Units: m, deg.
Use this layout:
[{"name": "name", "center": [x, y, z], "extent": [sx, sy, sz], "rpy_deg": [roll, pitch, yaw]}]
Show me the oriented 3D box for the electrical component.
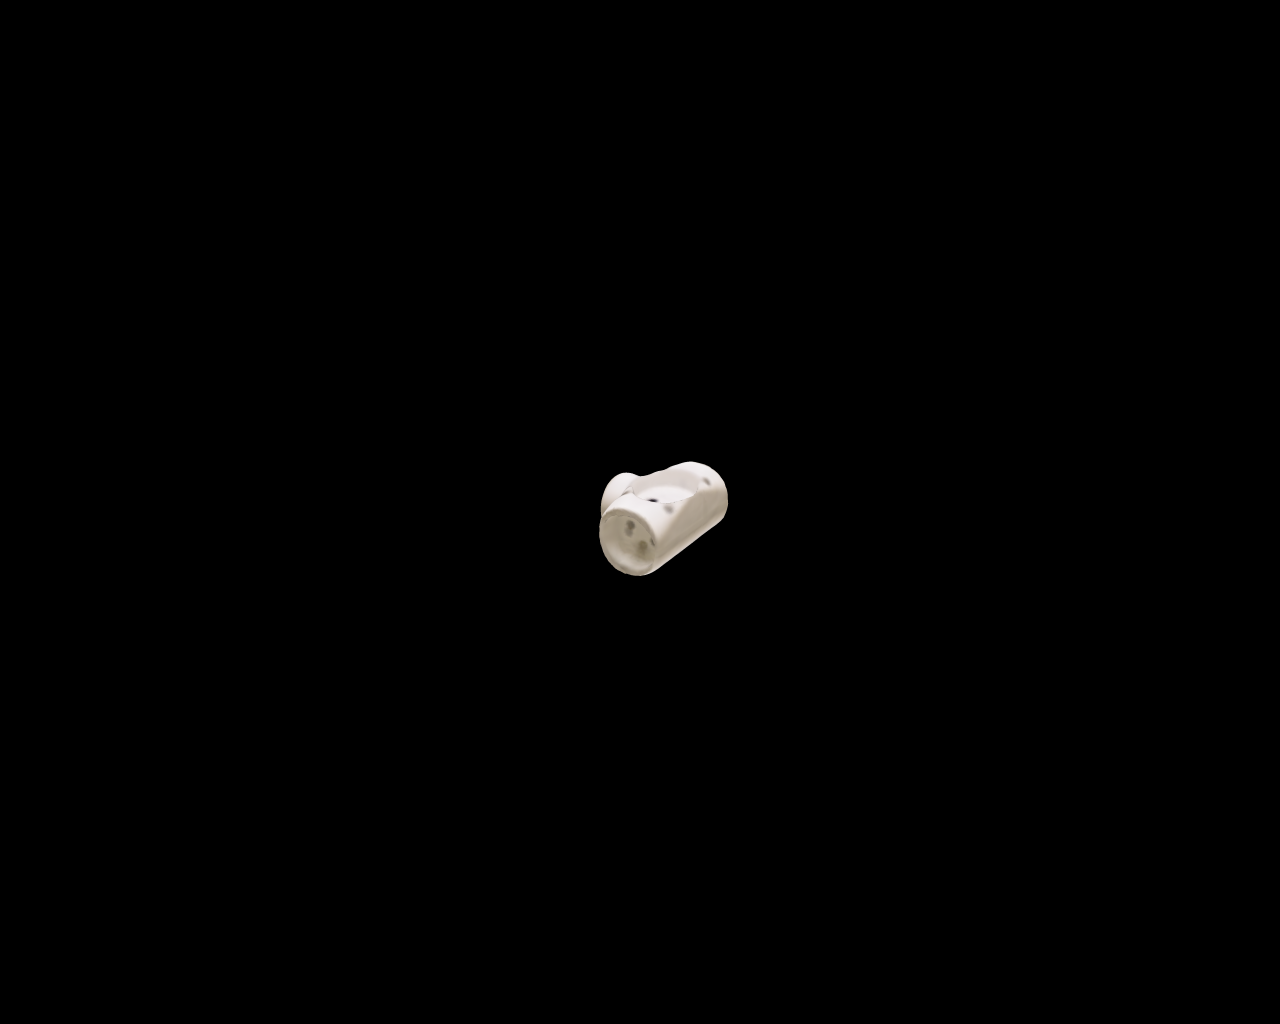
[{"name": "electrical component", "center": [0.001, -0.003, 0.650], "extent": [0.079, 0.044, 0.077], "rpy_deg": [20, 35, 31]}]
